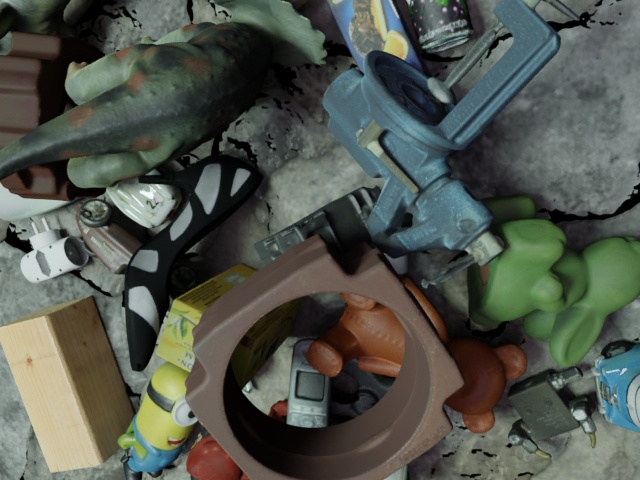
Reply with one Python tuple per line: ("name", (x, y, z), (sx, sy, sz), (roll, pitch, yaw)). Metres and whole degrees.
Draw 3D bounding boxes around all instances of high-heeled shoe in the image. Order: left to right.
("high-heeled shoe", (-0.136, 0.019, 0.598), (0.145, 0.086, 0.248), (3, 73, -14))

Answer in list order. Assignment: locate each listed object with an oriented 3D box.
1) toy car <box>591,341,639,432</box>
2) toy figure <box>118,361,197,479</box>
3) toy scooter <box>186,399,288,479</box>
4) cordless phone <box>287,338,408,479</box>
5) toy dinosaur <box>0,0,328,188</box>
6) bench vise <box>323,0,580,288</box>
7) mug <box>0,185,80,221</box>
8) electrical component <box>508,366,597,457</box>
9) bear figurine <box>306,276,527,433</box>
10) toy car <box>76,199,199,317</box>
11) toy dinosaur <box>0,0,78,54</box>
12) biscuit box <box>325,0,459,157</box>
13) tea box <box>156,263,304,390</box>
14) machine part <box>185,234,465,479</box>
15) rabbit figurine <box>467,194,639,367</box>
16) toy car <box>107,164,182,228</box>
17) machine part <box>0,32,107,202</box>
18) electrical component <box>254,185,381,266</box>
("toy car", (0.361, 0.149, 0.523), (0.162, 0.103, 0.109), (-8, 98, 14))
("toy figure", (-0.208, 0.239, 0.708), (0.089, 0.082, 0.180), (37, 110, 4))
("toy scooter", (-0.084, 0.261, 0.681), (0.184, 0.075, 0.135), (3, 102, 11))
("cordless phone", (0.027, 0.206, 0.604), (0.147, 0.088, 0.184), (2, 85, 13))
("toy dinosaur", (-0.120, -0.145, 0.498), (0.192, 0.405, 0.131), (-9, 126, 36))
("bench vise", (0.111, -0.099, 0.451), (0.240, 0.129, 0.224), (-49, 60, 34))
("mug", (-0.360, -0.083, 0.690), (0.107, 0.081, 0.109), (-6, 98, 6))
("electrical component", (0.249, 0.189, 0.583), (0.102, 0.045, 0.078), (-31, 92, 33))
("bear figurine", (0.105, 0.123, 0.565), (0.196, 0.132, 0.120), (34, 106, 22))
("toy car", (-0.232, 0.028, 0.669), (0.202, 0.053, 0.089), (36, 146, 4))
("toy dinosaur", (-0.264, -0.316, 0.551), (0.105, 0.198, 0.471), (31, 103, 2))
("biscuit box", (0.080, -0.171, 0.557), (0.059, 0.063, 0.202), (-26, 93, 20))
("tea box", (-0.091, 0.090, 0.599), (0.098, 0.169, 0.068), (25, 106, 11))
("machine part", (0.003, 0.112, 0.471), (0.201, 0.087, 0.200), (-36, 105, 2))
("rabbit figurine", (0.242, 0.042, 0.531), (0.170, 0.121, 0.159), (3, 106, -1))
("toy car", (-0.256, -0.100, 0.666), (0.202, 0.056, 0.073), (43, 108, 3))
("machine part", (-0.263, -0.122, 0.554), (0.056, 0.179, 0.179), (5, 102, 7))
("electrical component", (-0.001, -0.002, 0.574), (0.134, 0.115, 0.058), (-22, 96, 58))
